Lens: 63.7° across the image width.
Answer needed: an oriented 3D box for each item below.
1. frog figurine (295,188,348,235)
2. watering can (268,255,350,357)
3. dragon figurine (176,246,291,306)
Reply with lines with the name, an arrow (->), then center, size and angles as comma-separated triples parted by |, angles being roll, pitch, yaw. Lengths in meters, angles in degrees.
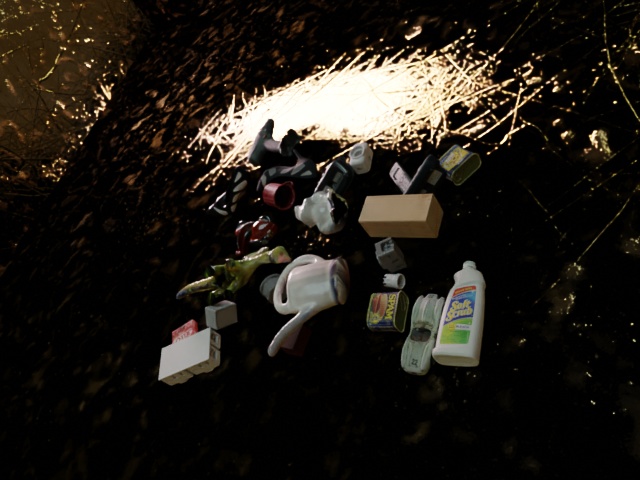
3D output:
frog figurine -> 0.005, -0.081, 1.600 | 0.158, 0.138, 0.124 | -20, -2, 41
watering can -> -0.027, 0.158, 1.395 | 0.223, 0.102, 0.356 | -14, 37, 17
dragon figurine -> -0.259, 0.095, 1.620 | 0.407, 0.121, 0.246 | -15, 10, 39
